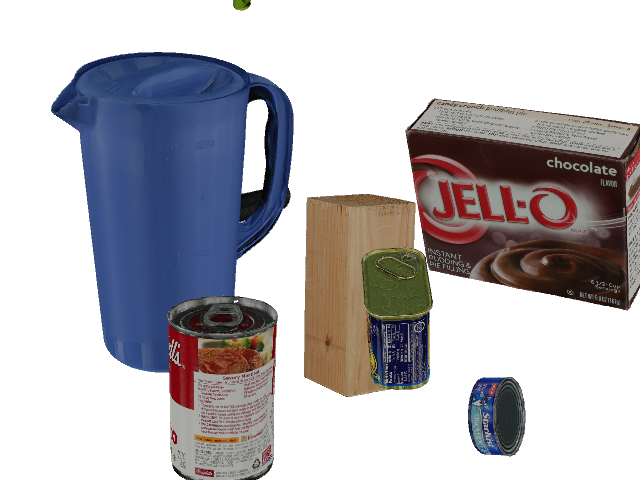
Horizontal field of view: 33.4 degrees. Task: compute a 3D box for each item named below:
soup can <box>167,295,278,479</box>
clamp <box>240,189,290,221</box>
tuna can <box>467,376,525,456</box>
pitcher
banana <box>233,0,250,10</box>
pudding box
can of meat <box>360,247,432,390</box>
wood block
[{"bbox_3d":[-0.061,0.093,0.670,0.068,0.102,0.068,1,17,-1],"label":"soup can"},{"bbox_3d":[-0.150,-0.027,1.055,0.165,0.036,0.209,24,41,21],"label":"clamp"},{"bbox_3d":[0.193,0.192,1.169,0.034,0.086,0.086,-4,-2,32],"label":"tuna can"},{"bbox_3d":[-0.114,-0.023,0.856,0.149,0.243,0.144,11,27,17],"label":"pitcher"},{"bbox_3d":[-0.112,-0.197,0.683,0.198,0.069,0.037,19,-34,28],"label":"banana"},{"bbox_3d":[0.104,-0.020,0.532,0.114,0.090,0.039,10,43,29],"label":"pudding box"},{"bbox_3d":[0.067,0.069,0.936,0.057,0.084,0.102,-3,33,1],"label":"can of meat"},{"bbox_3d":[0.041,0.056,1.183,0.090,0.206,0.091,-5,12,-33],"label":"wood block"}]
